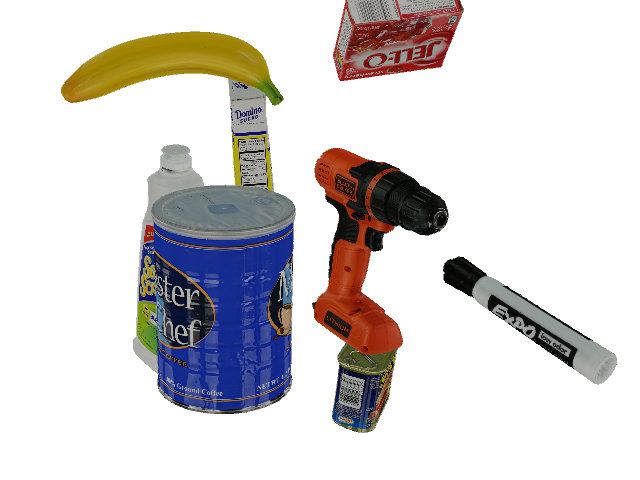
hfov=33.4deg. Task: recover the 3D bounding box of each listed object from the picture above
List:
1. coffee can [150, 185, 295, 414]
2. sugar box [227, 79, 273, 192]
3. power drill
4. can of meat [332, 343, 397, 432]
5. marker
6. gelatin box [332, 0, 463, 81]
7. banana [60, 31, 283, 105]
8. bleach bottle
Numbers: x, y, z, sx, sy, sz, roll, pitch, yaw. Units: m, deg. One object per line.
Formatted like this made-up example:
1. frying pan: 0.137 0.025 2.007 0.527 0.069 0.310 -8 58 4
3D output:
1. coffee can: -0.071 0.041 0.783 0.103 0.140 0.103 1 20 -1
2. sugar box: -0.081 -0.099 1.253 0.048 0.176 0.093 -7 26 -4
3. power drill: 0.054 0.014 1.065 0.057 0.188 0.185 -7 24 -32
4. can of meat: 0.052 0.159 1.226 0.057 0.084 0.102 14 25 13
5. marker: 0.114 0.042 0.602 0.020 0.020 0.121 0 26 -43
6. gelatin box: 0.059 -0.160 0.830 0.089 0.030 0.073 -9 -24 -12
7. banana: -0.133 -0.157 0.963 0.197 0.069 0.037 -1 -33 -4
8. bleach bottle: -0.153 0.019 1.110 0.067 0.251 0.103 -18 33 -35
